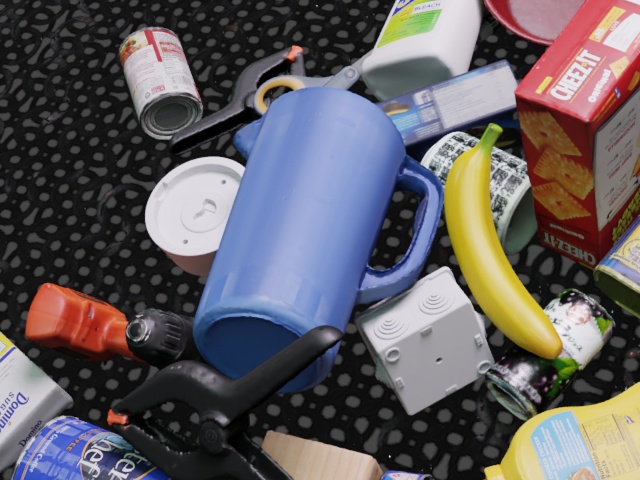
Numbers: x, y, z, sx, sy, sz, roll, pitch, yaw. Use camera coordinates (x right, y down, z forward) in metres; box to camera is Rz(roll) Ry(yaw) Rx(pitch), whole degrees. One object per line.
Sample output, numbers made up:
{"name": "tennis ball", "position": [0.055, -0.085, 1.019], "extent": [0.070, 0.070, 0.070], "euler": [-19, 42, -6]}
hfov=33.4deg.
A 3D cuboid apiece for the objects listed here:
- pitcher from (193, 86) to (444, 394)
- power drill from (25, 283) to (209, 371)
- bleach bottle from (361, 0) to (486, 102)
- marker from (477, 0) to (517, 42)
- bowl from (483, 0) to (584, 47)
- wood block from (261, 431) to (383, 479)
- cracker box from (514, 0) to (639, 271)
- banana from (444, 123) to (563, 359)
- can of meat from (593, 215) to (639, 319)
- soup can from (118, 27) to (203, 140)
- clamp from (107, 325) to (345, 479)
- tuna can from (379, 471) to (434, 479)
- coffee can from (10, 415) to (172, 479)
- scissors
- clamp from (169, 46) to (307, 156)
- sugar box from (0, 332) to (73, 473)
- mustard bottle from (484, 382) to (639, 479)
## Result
{"name": "pitcher", "position": [-0.006, 0.001, 0.853], "extent": [0.149, 0.145, 0.242], "euler": [-21, 35, 35]}
{"name": "power drill", "position": [-0.153, 0.083, 0.894], "extent": [0.188, 0.184, 0.057], "euler": [11, 76, 30]}
{"name": "bleach bottle", "position": [0.123, -0.251, 1.079], "extent": [0.103, 0.068, 0.250], "euler": [-9, 48, 37]}
{"name": "marker", "position": [0.202, -0.243, 1.080], "extent": [0.121, 0.020, 0.020], "euler": [-39, 57, -9]}
{"name": "bowl", "position": [0.230, -0.246, 1.038], "extent": [0.162, 0.055, 0.162], "euler": [-1, 71, 3]}
{"name": "wood block", "position": [-0.023, 0.260, 0.791], "extent": [0.090, 0.091, 0.206], "euler": [10, 62, 21]}
{"name": "cracker box", "position": [0.236, -0.098, 0.863], "extent": [0.072, 0.213, 0.164], "euler": [29, 70, 30]}
{"name": "banana", "position": [0.138, 0.008, 0.853], "extent": [0.037, 0.070, 0.198], "euler": [-2, 69, -33]}
{"name": "can of meat", "position": [0.287, 0.025, 0.867], "extent": [0.102, 0.057, 0.084], "euler": [35, 75, 31]}
{"name": "soup can", "position": [-0.165, -0.162, 1.107], "extent": [0.068, 0.068, 0.102], "euler": [-23, 56, 1]}
{"name": "clamp", "position": [-0.064, 0.127, 0.769], "extent": [0.210, 0.036, 0.164], "euler": [10, 103, 29]}
{"name": "tuna can", "position": [0.062, 0.216, 0.796], "extent": [0.034, 0.086, 0.086], "euler": [3, 60, 20]}
{"name": "coffee can", "position": [-0.163, 0.210, 0.854], "extent": [0.140, 0.102, 0.102], "euler": [15, 64, 24]}
{"name": "scissors", "position": [0.009, -0.168, 1.069], "extent": [0.096, 0.016, 0.201], "euler": [30, 65, 6]}
{"name": "clamp", "position": [-0.072, -0.128, 1.072], "extent": [0.120, 0.039, 0.171], "euler": [20, 62, 5]}
{"name": "sugar box", "position": [-0.320, 0.127, 0.988], "extent": [0.176, 0.048, 0.093], "euler": [36, 74, 27]}
{"name": "mustard bottle", "position": [0.201, 0.169, 0.801], "extent": [0.191, 0.058, 0.096], "euler": [-18, 53, 4]}
